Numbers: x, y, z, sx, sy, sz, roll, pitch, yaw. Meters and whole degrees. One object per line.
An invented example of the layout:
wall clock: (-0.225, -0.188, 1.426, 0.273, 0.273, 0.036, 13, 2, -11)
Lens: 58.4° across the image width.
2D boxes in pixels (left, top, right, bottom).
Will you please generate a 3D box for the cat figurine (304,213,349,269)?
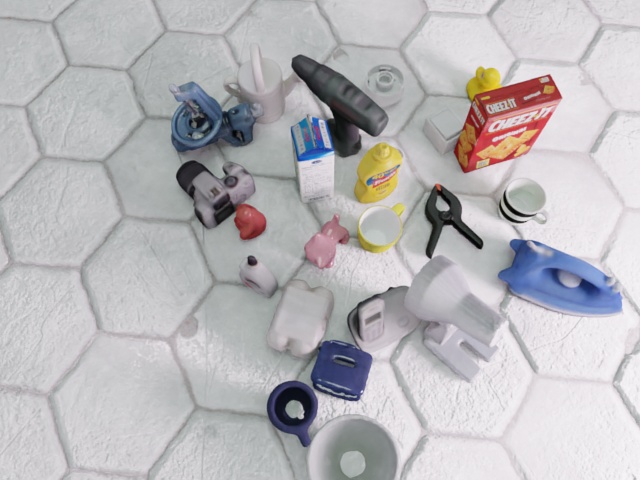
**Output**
cat figurine: (0.011, 0.004, 1.159, 0.067, 0.118, 0.128, 25, 71, 10)

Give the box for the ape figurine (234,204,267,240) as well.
ape figurine: (-0.151, -0.043, 1.192, 0.076, 0.092, 0.078, 9, 69, 4)

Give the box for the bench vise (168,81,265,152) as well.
bench vise: (-0.232, -0.280, 1.217, 0.207, 0.220, 0.121, -29, 71, -11)

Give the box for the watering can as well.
watering can: (-0.123, -0.354, 1.259, 0.173, 0.194, 0.101, -25, 70, -9)

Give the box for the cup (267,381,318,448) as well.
cup: (-0.043, 0.321, 1.047, 0.092, 0.095, 0.117, -22, 70, -8)

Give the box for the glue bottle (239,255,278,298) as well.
glue bottle: (-0.124, 0.062, 1.107, 0.078, 0.173, 0.037, 25, 71, 10)

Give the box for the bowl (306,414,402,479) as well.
bowl: (0.059, 0.401, 1.026, 0.167, 0.075, 0.167, 0, 68, 0)

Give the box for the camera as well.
camera: (-0.231, -0.121, 1.218, 0.143, 0.101, 0.136, -43, 74, -15)

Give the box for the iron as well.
iron: (0.494, 0.072, 1.120, 0.258, 0.141, 0.119, 22, 70, 9)

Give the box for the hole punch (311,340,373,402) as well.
hole punch: (0.040, 0.242, 1.080, 0.108, 0.091, 0.101, 15, 69, 6)

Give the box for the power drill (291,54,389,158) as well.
power drill: (0.037, -0.273, 1.220, 0.229, 0.208, 0.076, 32, 72, 12)

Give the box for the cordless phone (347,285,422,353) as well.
cordless phone: (0.125, 0.134, 1.072, 0.148, 0.185, 0.094, -29, 71, -11)

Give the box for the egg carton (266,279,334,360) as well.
egg carton: (-0.037, 0.155, 1.126, 0.107, 0.069, 0.150, 17, 69, 7)

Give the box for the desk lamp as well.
desk lamp: (0.252, 0.144, 1.053, 0.203, 0.213, 0.118, 41, 74, 15)

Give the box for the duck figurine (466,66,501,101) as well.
duck figurine: (0.391, -0.356, 1.318, 0.077, 0.086, 0.104, -37, 73, -13)
